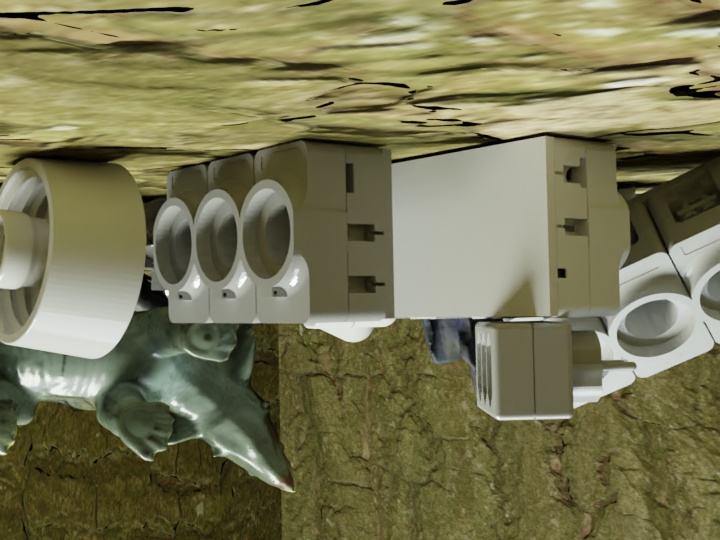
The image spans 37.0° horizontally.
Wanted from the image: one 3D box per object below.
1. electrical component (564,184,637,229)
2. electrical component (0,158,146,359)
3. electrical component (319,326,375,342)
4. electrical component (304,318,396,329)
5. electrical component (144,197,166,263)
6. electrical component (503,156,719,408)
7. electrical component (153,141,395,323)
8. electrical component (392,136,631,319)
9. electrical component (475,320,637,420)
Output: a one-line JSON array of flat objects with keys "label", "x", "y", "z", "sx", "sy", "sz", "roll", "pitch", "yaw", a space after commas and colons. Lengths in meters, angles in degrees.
[{"label": "electrical component", "x": 0.156, "y": -0.024, "z": 0.792, "sx": 0.121, "sy": 0.078, "sz": 0.063, "roll": -3, "pitch": 148, "yaw": 43}, {"label": "electrical component", "x": -0.166, "y": -0.008, "z": 0.572, "sx": 0.060, "sy": 0.108, "sz": 0.108, "roll": 8, "pitch": 173, "yaw": -38}, {"label": "electrical component", "x": 0.000, "y": 0.000, "z": 0.763, "sx": 0.054, "sy": 0.095, "sz": 0.059, "roll": 24, "pitch": 146, "yaw": 11}, {"label": "electrical component", "x": -0.004, "y": -0.011, "z": 0.682, "sx": 0.059, "sy": 0.095, "sz": 0.054, "roll": -1, "pitch": 178, "yaw": -15}, {"label": "electrical component", "x": -0.143, "y": -0.024, "z": 0.810, "sx": 0.079, "sy": 0.044, "sz": 0.077, "roll": 42, "pitch": 170, "yaw": 38}, {"label": "electrical component", "x": 0.166, "y": 0.014, "z": 0.635, "sx": 0.150, "sy": 0.061, "sz": 0.089, "roll": -26, "pitch": 127, "yaw": 16}, {"label": "electrical component", "x": -0.052, "y": -0.016, "z": 0.593, "sx": 0.062, "sy": 0.089, "sz": 0.150, "roll": 0, "pitch": 178, "yaw": -37}, {"label": "electrical component", "x": 0.069, "y": -0.018, "z": 0.595, "sx": 0.062, "sy": 0.089, "sz": 0.150, "roll": 0, "pitch": 178, "yaw": -38}, {"label": "electrical component", "x": 0.102, "y": 0.050, "z": 0.555, "sx": 0.077, "sy": 0.047, "sz": 0.066, "roll": -1, "pitch": 178, "yaw": -2}]
